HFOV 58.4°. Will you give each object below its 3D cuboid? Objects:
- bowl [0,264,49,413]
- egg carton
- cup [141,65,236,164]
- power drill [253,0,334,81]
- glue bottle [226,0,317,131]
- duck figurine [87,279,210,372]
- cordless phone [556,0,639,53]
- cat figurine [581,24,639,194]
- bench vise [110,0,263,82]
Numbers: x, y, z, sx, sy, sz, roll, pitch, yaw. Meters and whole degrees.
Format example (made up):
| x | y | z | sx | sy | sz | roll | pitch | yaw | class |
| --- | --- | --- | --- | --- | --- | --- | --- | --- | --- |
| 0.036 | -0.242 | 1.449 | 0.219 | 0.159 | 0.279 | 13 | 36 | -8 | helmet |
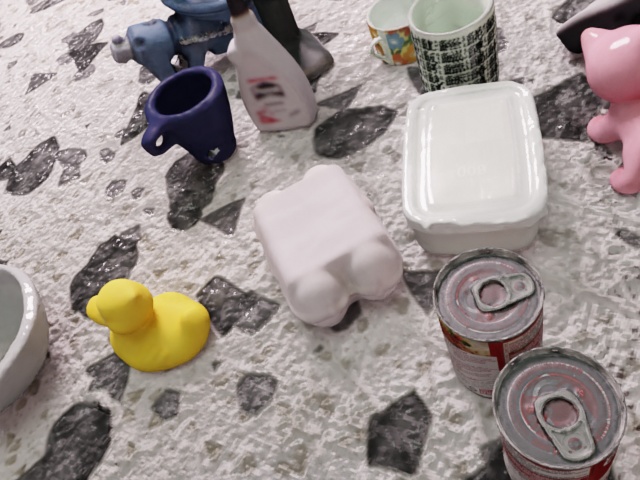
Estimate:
| x | y | z | sx | sy | sz | roll | pitch | yaw | class |
| --- | --- | --- | --- | --- | --- | --- | --- | --- | --- |
| -0.323 | 0.112 | 0.546 | 0.167 | 0.075 | 0.167 | -10 | 52 | 14 | bowl |
| 0.005 | 0.002 | 0.507 | 0.107 | 0.070 | 0.150 | -29 | 50 | -2 | egg carton |
| -0.140 | -0.120 | 0.637 | 0.091 | 0.095 | 0.118 | 18 | 63 | 31 | cup |
| -0.056 | -0.286 | 0.655 | 0.075 | 0.209 | 0.229 | -30 | 50 | -2 | power drill |
| -0.062 | -0.190 | 0.608 | 0.078 | 0.173 | 0.037 | -7 | 53 | 16 | glue bottle |
| -0.156 | 0.068 | 0.508 | 0.104 | 0.086 | 0.077 | -2 | 54 | 20 | duck figurine |
| 0.296 | -0.265 | 0.520 | 0.147 | 0.185 | 0.094 | -34 | 50 | -6 | cordless phone |
| 0.260 | -0.121 | 0.469 | 0.067 | 0.118 | 0.127 | -15 | 51 | 10 | cat figurine |
| -0.171 | -0.299 | 0.701 | 0.121 | 0.220 | 0.208 | 28 | 68 | 35 | bench vise |
